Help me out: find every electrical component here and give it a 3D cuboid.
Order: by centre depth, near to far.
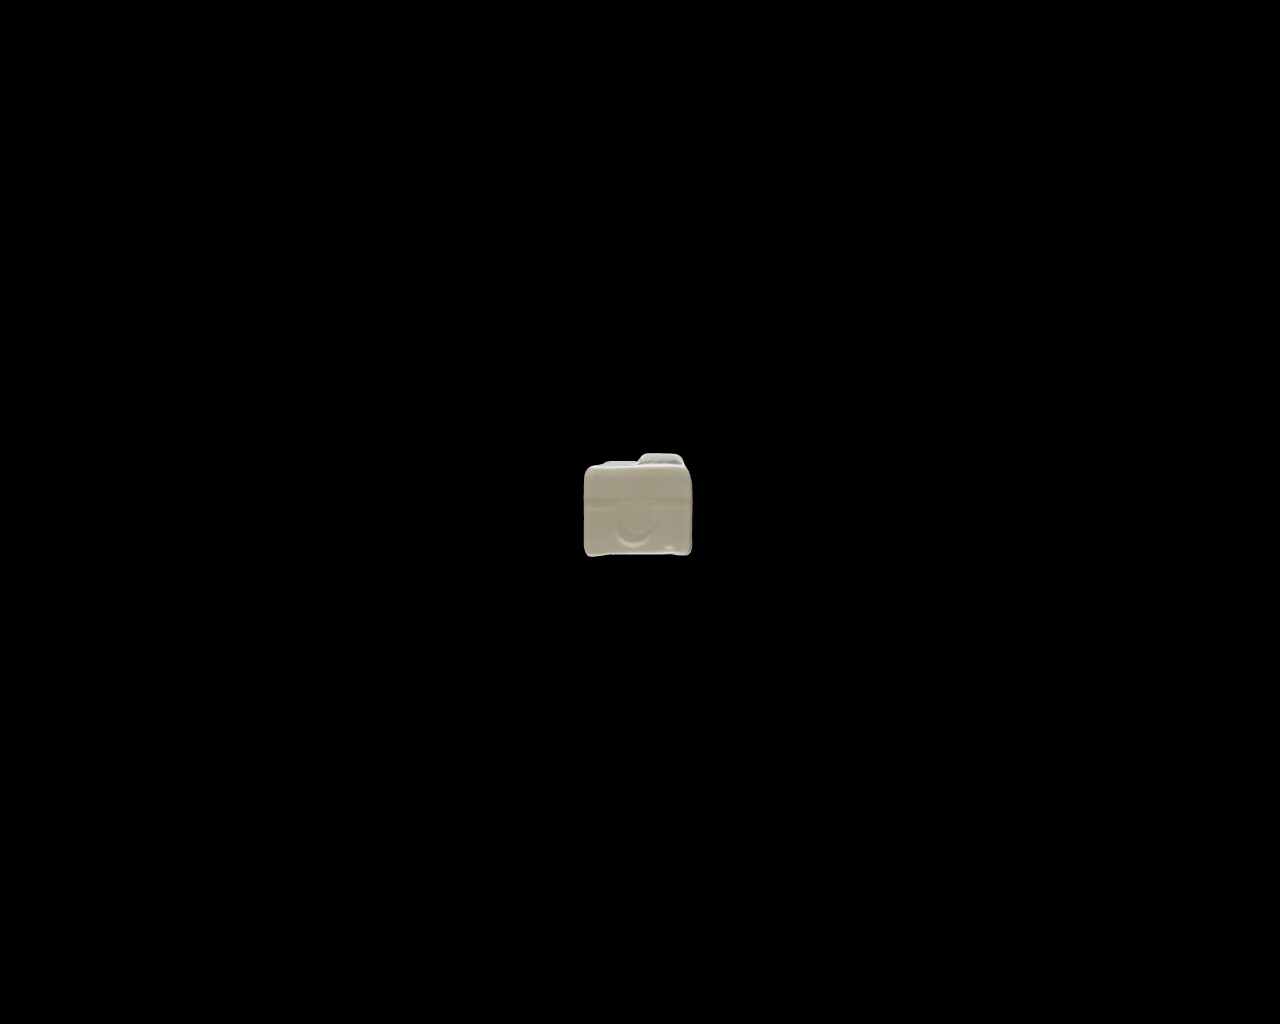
[{"bbox_3d":[0.001,-0.003,0.650,0.062,0.061,0.096,0,-2,4],"label":"electrical component"}]
